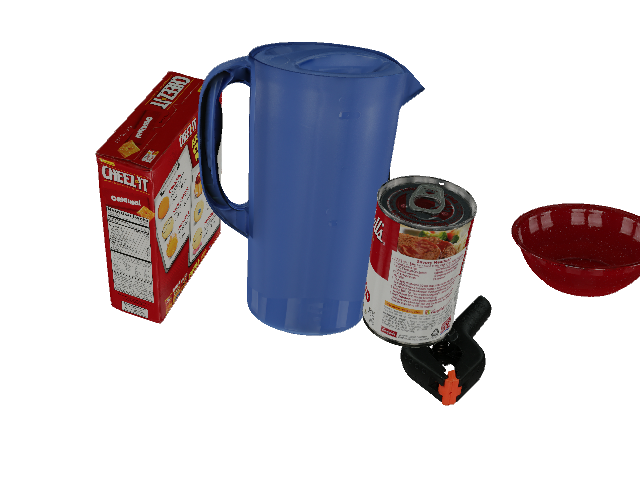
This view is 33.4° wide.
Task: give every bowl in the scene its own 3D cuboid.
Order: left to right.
[{"bbox_3d":[0.288,0.016,1.165,0.162,0.055,0.162,-1,27,0],"label":"bowl"}]

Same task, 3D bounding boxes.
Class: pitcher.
[{"bbox_3d":[-0.014,-0.046,0.925,0.149,0.243,0.144,20,25,32],"label":"pitcher"}]

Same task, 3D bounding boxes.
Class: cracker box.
[{"bbox_3d":[-0.167,-0.046,1.136,0.072,0.214,0.164,16,43,13],"label":"cracker box"}]

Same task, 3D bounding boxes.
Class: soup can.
[{"bbox_3d":[0.068,0.015,0.745,0.068,0.102,0.068,4,33,-3],"label":"soup can"}]

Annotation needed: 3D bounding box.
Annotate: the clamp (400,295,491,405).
[{"bbox_3d":[0.124,0.097,1.027,0.120,0.039,0.171,-7,31,-7],"label":"clamp"}]
